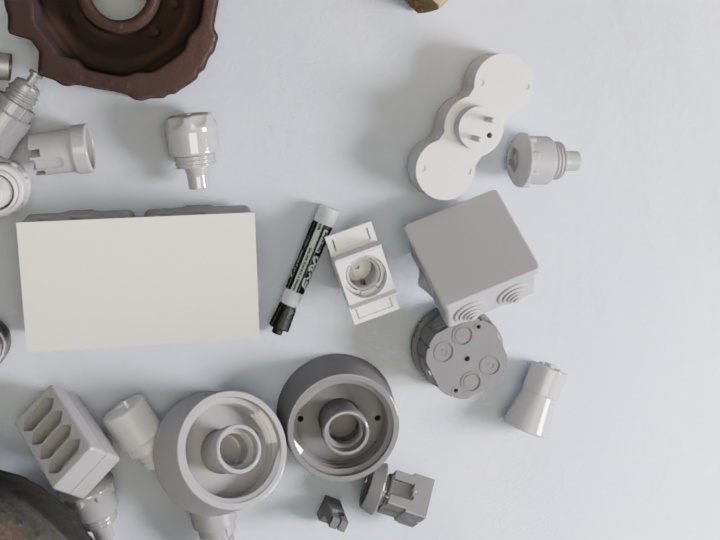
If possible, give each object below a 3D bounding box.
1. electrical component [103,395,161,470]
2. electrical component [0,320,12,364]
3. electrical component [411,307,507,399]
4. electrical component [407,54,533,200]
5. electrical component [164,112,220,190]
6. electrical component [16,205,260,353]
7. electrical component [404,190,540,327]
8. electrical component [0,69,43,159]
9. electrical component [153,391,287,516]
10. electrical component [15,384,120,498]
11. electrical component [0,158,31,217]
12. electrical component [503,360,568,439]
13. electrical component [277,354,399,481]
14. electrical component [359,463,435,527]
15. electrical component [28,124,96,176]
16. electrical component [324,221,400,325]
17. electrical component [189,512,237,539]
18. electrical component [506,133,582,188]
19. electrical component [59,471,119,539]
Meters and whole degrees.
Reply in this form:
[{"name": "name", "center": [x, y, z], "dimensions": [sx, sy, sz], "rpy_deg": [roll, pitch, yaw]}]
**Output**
[{"name": "electrical component", "center": [-0.189, 0.144, 0.930], "dimensions": [0.040, 0.040, 0.078], "rpy_deg": [-30, 105, -3]}, {"name": "electrical component", "center": [-0.311, 0.063, 0.880], "dimensions": [0.043, 0.062, 0.043], "rpy_deg": [-2, 102, -9]}, {"name": "electrical component", "center": [0.089, 0.072, 0.959], "dimensions": [0.080, 0.051, 0.080], "rpy_deg": [-2, 101, -10]}, {"name": "electrical component", "center": [0.097, -0.121, 0.910], "dimensions": [0.052, 0.073, 0.138], "rpy_deg": [33, 94, -15]}, {"name": "electrical component", "center": [-0.137, -0.098, 0.889], "dimensions": [0.043, 0.043, 0.062], "rpy_deg": [-8, 104, -8]}, {"name": "electrical component", "center": [-0.181, 0.004, 0.893], "dimensions": [0.186, 0.060, 0.105], "rpy_deg": [-3, 102, -9]}, {"name": "electrical component", "center": [0.096, -0.008, 0.925], "dimensions": [0.100, 0.048, 0.099], "rpy_deg": [-22, 61, -5]}, {"name": "electrical component", "center": [-0.281, -0.125, 0.859], "dimensions": [0.040, 0.040, 0.078], "rpy_deg": [35, 93, -15]}, {"name": "electrical component", "center": [-0.114, 0.153, 0.911], "dimensions": [0.108, 0.060, 0.108], "rpy_deg": [7, 75, -28]}, {"name": "electrical component", "center": [-0.236, 0.150, 0.910], "dimensions": [0.047, 0.083, 0.076], "rpy_deg": [-47, 143, 2]}, {"name": "electrical component", "center": [-0.290, -0.063, 0.859], "dimensions": [0.048, 0.062, 0.048], "rpy_deg": [-2, 102, -10]}, {"name": "electrical component", "center": [0.164, 0.116, 0.987], "dimensions": [0.044, 0.044, 0.065], "rpy_deg": [21, 92, -13]}, {"name": "electrical component", "center": [-0.017, 0.134, 0.948], "dimensions": [0.108, 0.060, 0.108], "rpy_deg": [-2, 101, -10]}, {"name": "electrical component", "center": [0.032, 0.203, 0.974], "dimensions": [0.055, 0.066, 0.048], "rpy_deg": [19, 63, -5]}, {"name": "electrical component", "center": [-0.242, -0.096, 0.873], "dimensions": [0.046, 0.040, 0.040], "rpy_deg": [-8, 102, -3]}, {"name": "electrical component", "center": [0.000, 0.000, 0.922], "dimensions": [0.042, 0.064, 0.081], "rpy_deg": [-19, 104, -5]}, {"name": "electrical component", "center": [-0.129, 0.223, 0.956], "dimensions": [0.040, 0.040, 0.078], "rpy_deg": [-13, 103, -7]}, {"name": "electrical component", "center": [0.163, -0.096, 0.943], "dimensions": [0.062, 0.048, 0.048], "rpy_deg": [-1, 101, -17]}, {"name": "electrical component", "center": [-0.231, 0.207, 0.934], "dimensions": [0.048, 0.048, 0.062], "rpy_deg": [-16, 111, -7]}]
